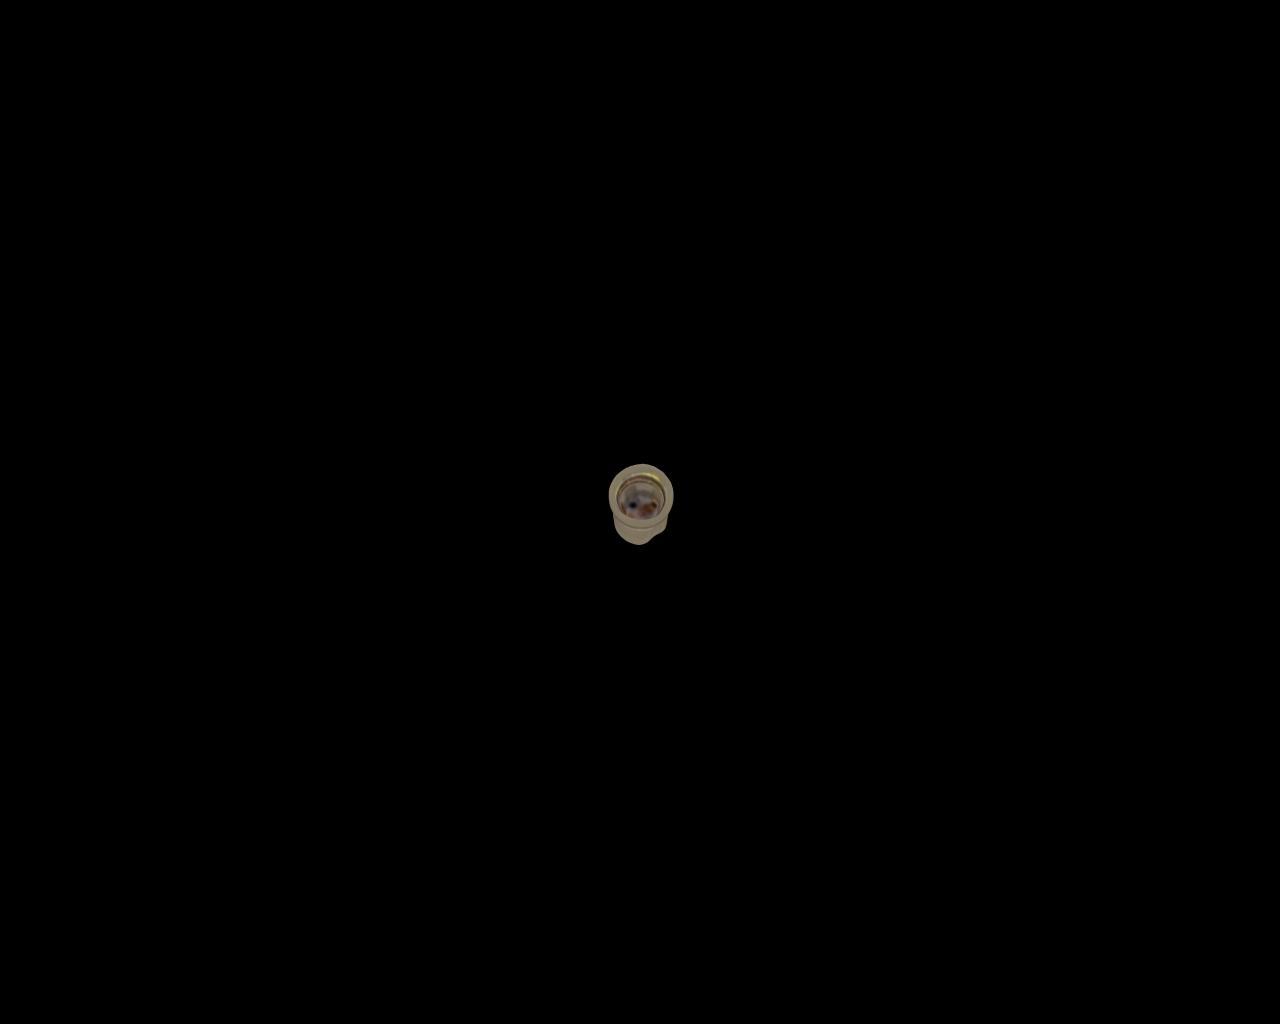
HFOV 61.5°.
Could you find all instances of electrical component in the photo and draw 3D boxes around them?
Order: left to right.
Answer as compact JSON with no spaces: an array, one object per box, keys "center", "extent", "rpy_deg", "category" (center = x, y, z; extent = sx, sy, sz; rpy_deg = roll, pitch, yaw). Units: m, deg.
[{"center":[0.001,-0.003,0.650],"extent":[0.040,0.040,0.046],"rpy_deg":[0,-24,0],"category":"electrical component"}]
